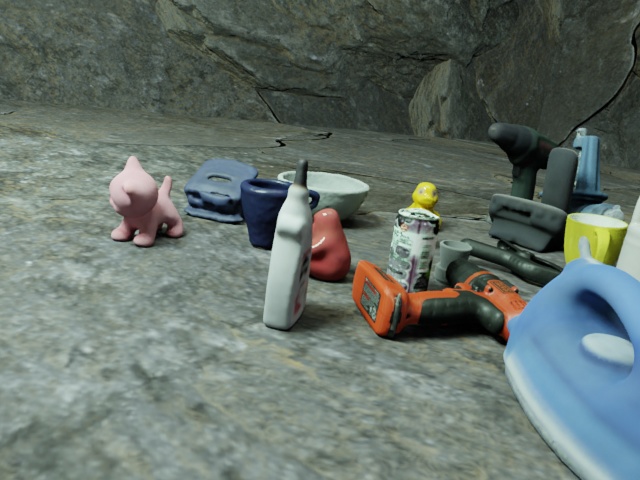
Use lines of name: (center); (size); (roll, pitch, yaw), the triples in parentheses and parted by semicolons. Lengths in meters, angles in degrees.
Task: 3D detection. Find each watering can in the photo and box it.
watering can: (0.460, 0.009, 0.757); (0.101, 0.194, 0.173); (9, 17, 4)

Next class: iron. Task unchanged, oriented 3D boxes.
iron: (0.239, 0.095, 0.458); (0.118, 0.141, 0.258); (7, 16, -1)

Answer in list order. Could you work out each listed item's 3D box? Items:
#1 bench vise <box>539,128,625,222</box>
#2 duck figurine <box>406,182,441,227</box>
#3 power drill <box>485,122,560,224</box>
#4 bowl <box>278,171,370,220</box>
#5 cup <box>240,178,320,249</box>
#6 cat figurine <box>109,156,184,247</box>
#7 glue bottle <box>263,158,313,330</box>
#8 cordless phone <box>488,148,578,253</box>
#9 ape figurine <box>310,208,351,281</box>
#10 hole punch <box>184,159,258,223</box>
bench vise: (0.501, -0.089, 1.058); (0.122, 0.220, 0.206); (-1, 19, -27)
duck figurine: (0.196, -0.068, 1.083); (0.077, 0.086, 0.104); (8, 16, 1)
power drill: (0.409, -0.131, 1.179); (0.230, 0.208, 0.075); (-5, 21, -37)
bowl: (0.003, -0.073, 1.033); (0.167, 0.075, 0.167); (7, 16, -2)
cup: (-0.062, -0.036, 0.844); (0.118, 0.095, 0.091); (3, 17, -14)
cat figurine: (-0.242, -0.056, 0.790); (0.067, 0.118, 0.128); (13, 17, 18)
glue bottle: (-0.028, 0.001, 0.596); (0.037, 0.173, 0.078); (9, 17, 6)
cordless phone: (0.393, -0.083, 1.050); (0.147, 0.185, 0.094); (19, 20, 34)
ape figurine: (0.007, 0.003, 0.750); (0.075, 0.092, 0.078); (22, 22, 40)
hole punch: (-0.165, -0.085, 0.969); (0.108, 0.091, 0.101); (11, 17, 12)
